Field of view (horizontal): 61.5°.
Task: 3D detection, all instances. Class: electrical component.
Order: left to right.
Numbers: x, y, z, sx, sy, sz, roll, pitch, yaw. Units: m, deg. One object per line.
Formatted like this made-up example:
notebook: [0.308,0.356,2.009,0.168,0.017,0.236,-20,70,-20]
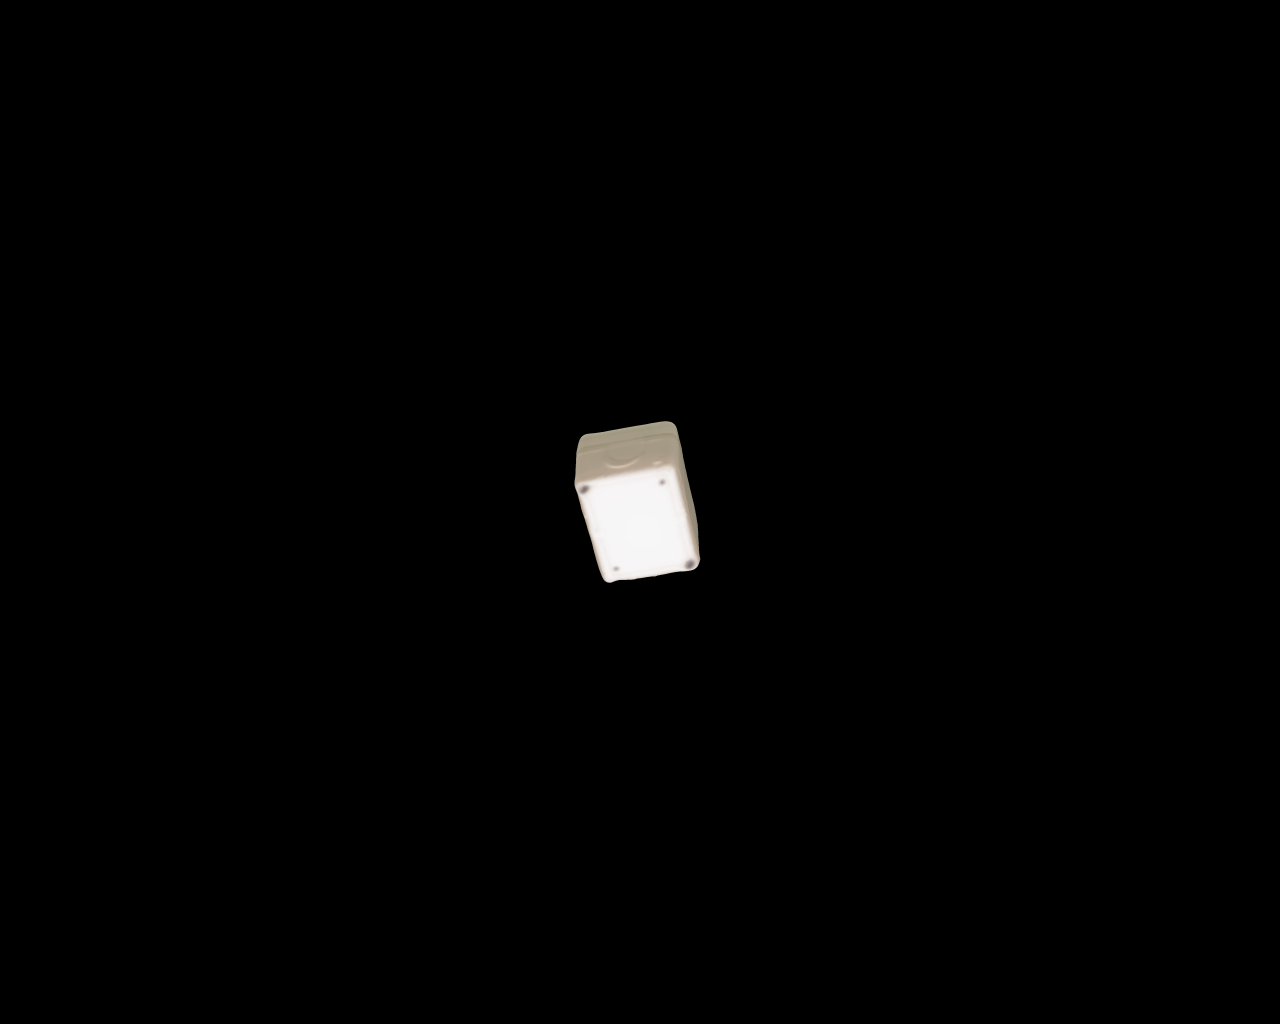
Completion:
electrical component: [0.001,-0.003,0.650,0.062,0.096,0.061,-9,36,7]
